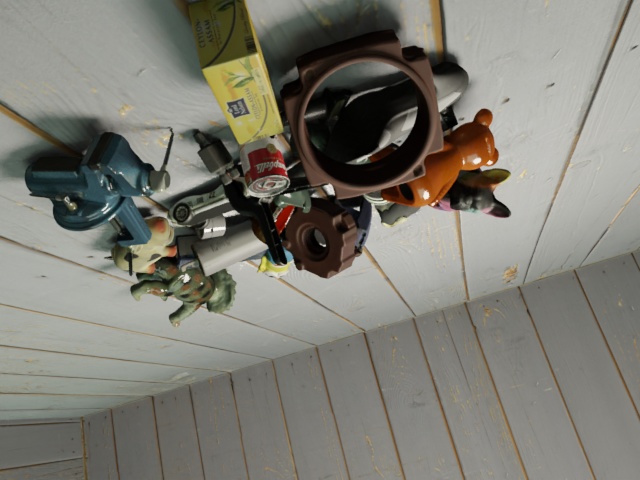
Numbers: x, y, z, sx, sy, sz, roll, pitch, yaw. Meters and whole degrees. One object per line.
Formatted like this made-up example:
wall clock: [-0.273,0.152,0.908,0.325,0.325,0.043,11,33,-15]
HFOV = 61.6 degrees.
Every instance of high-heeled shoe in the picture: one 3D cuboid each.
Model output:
high-heeled shoe: [0.121,-0.194,0.861,0.249,0.086,0.145,-36,164,31]

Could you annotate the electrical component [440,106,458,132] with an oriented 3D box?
electrical component: [0.197,-0.209,0.937,0.075,0.048,0.119,-22,157,21]

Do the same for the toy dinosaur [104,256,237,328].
toy dinosaur: [-0.327,0.097,1.296,0.192,0.131,0.404,-28,155,0]

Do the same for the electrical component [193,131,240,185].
electrical component: [-0.165,-0.134,0.858,0.021,0.094,0.063,-28,-166,22]

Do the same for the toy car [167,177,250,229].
toy car: [-0.196,-0.071,1.019,0.202,0.056,0.073,-19,166,16]

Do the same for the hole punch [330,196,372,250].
hole punch: [0.082,-0.044,1.208,0.092,0.116,0.142,-19,161,-12]

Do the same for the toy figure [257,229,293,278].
toy figure: [-0.100,0.028,1.312,0.082,0.089,0.180,18,146,1]

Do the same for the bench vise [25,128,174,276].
bench vise: [-0.318,-0.060,0.837,0.224,0.129,0.240,-8,142,3]

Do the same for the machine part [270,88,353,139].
machine part: [-0.018,-0.195,0.829,0.139,0.039,0.084,-20,171,-17]

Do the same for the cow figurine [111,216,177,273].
cow figurine: [-0.356,0.005,1.072,0.127,0.085,0.195,1,158,-43]

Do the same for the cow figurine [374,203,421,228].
cow figurine: [0.199,-0.095,1.170,0.167,0.098,0.068,-25,151,26]

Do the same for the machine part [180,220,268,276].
machine part: [-0.184,0.010,1.153,0.243,0.079,0.079,-24,163,-17]

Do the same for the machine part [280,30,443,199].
machine part: [0.059,-0.168,0.740,0.202,0.087,0.200,-15,119,4]

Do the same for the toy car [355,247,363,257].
toy car: [0.015,0.024,1.331,0.202,0.053,0.089,1,-171,45]

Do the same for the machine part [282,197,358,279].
machine part: [-0.002,-0.003,1.150,0.179,0.179,0.056,-34,177,42]

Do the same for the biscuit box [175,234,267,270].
biscuit box: [-0.225,0.019,1.227,0.203,0.059,0.062,-6,157,-22]

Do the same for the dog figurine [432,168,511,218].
dog figurine: [0.289,-0.104,1.028,0.191,0.108,0.219,-14,-160,-31]

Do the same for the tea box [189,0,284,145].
tea box: [-0.099,-0.205,0.668,0.068,0.098,0.169,-16,158,2]

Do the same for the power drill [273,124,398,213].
power drill: [0.016,-0.128,0.980,0.232,0.086,0.207,8,154,-43]

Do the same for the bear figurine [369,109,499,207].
bear figurine: [0.202,-0.143,0.920,0.196,0.132,0.120,-38,127,-17]
